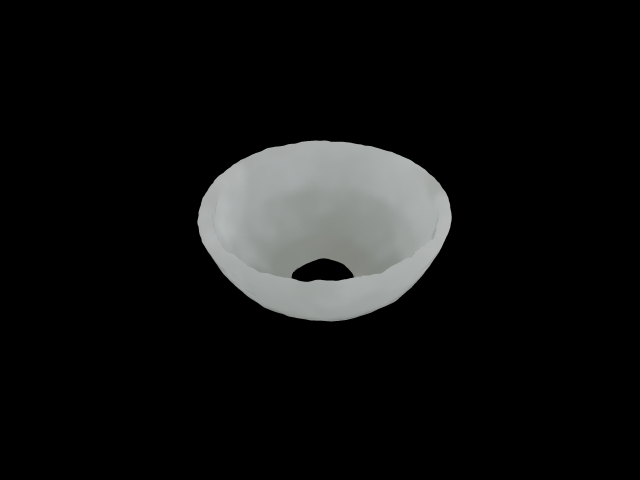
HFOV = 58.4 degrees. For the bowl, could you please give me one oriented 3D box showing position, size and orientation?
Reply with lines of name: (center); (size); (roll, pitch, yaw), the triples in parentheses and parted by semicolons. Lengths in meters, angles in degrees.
bowl: (0.004, 0.001, 0.400); (0.167, 0.075, 0.167); (0, 39, 0)
